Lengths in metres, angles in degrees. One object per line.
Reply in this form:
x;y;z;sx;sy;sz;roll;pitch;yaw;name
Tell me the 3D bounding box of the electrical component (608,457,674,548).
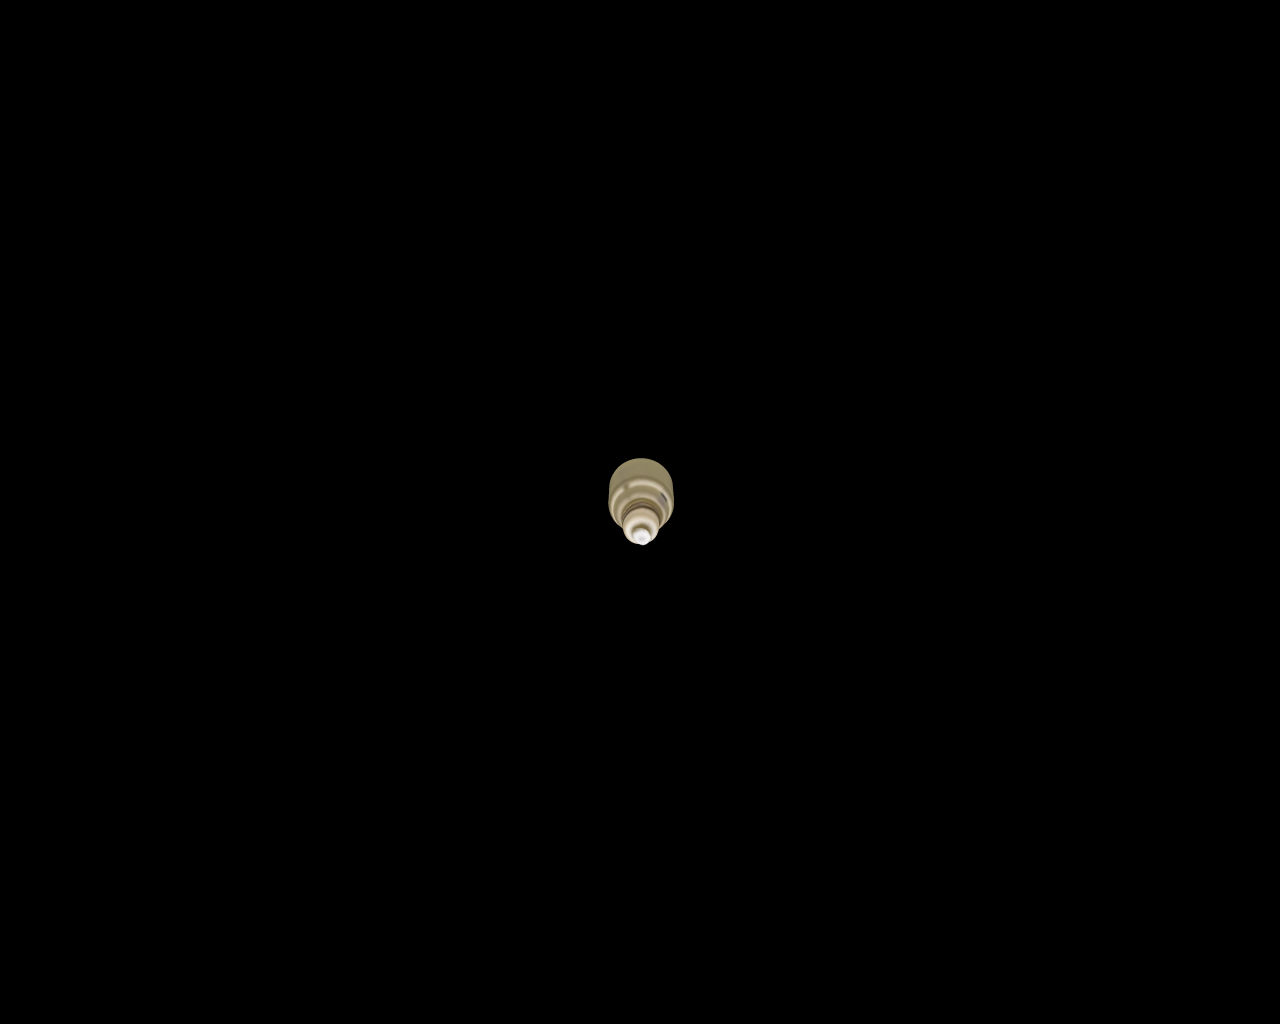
0.001;-0.003;0.650;0.040;0.040;0.078;0;28;0;electrical component
